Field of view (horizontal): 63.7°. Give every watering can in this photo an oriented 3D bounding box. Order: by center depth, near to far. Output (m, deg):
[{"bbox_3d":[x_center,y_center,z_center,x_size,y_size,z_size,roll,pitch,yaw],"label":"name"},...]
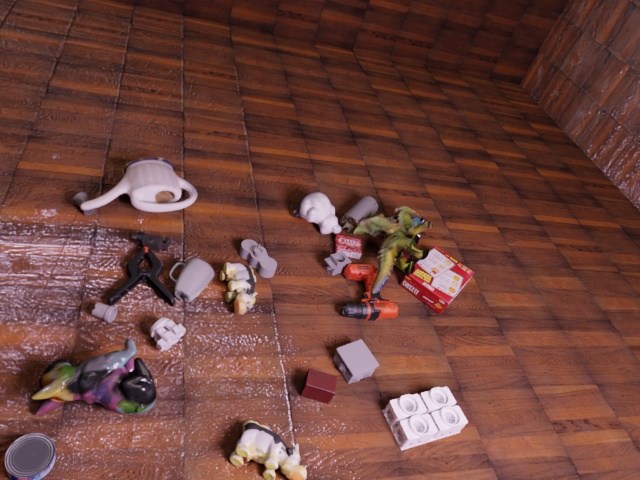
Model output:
[{"bbox_3d":[-0.561,-0.167,1.602,0.348,0.101,0.229,-3,44,-29],"label":"watering can"}]

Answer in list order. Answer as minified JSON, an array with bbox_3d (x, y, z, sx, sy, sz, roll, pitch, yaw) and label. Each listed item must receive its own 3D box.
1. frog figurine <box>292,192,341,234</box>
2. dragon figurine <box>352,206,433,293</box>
[{"bbox_3d":[0.005,-0.088,1.755,0.161,0.121,0.137,35,21,33],"label":"frog figurine"},{"bbox_3d":[0.215,0.005,1.692,0.245,0.119,0.416,24,47,37],"label":"dragon figurine"}]
